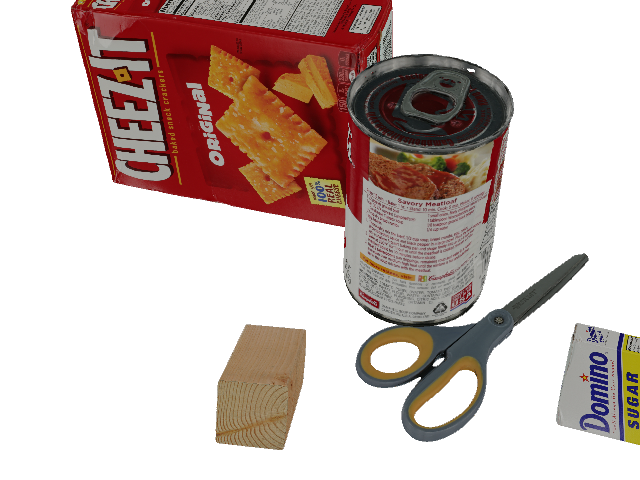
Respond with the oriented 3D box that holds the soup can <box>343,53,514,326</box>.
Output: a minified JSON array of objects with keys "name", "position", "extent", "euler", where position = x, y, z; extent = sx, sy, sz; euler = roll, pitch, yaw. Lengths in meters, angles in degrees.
[{"name":"soup can","position":[0.044,-0.020,0.467],"extent":[0.068,0.102,0.068],"euler":[0,42,0]}]

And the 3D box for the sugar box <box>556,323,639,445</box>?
[{"name":"sugar box","position":[0.308,0.141,0.963],"extent":[0.176,0.093,0.048],"euler":[11,23,14]}]

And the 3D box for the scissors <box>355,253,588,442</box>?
[{"name":"scissors","position":[0.100,0.054,0.724],"extent":[0.096,0.016,0.201],"euler":[24,50,22]}]

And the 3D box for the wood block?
[{"name":"wood block","position":[-0.076,0.192,1.435],"extent":[0.091,0.090,0.206],"euler":[5,16,4]}]

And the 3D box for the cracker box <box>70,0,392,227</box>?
[{"name":"cracker box","position":[-0.057,-0.101,0.766],"extent":[0.214,0.164,0.072],"euler":[11,46,15]}]
